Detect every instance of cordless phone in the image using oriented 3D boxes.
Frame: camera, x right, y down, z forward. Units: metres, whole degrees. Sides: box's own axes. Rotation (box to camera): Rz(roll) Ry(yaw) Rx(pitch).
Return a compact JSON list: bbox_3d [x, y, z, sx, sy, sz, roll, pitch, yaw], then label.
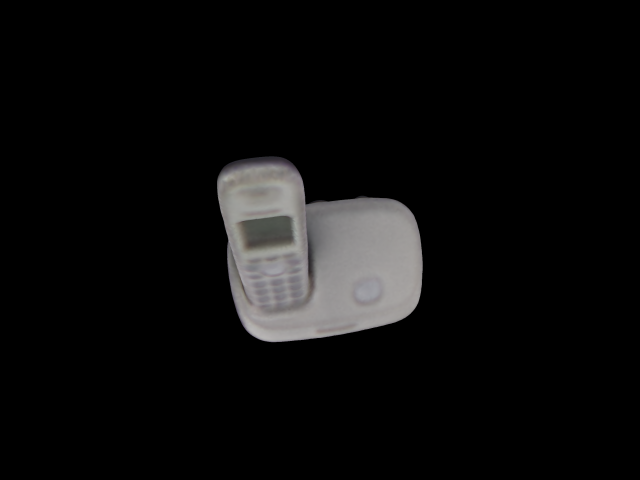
[{"bbox_3d":[0.004,0.001,0.400,0.147,0.185,0.094,-11,66,-4],"label":"cordless phone"}]
